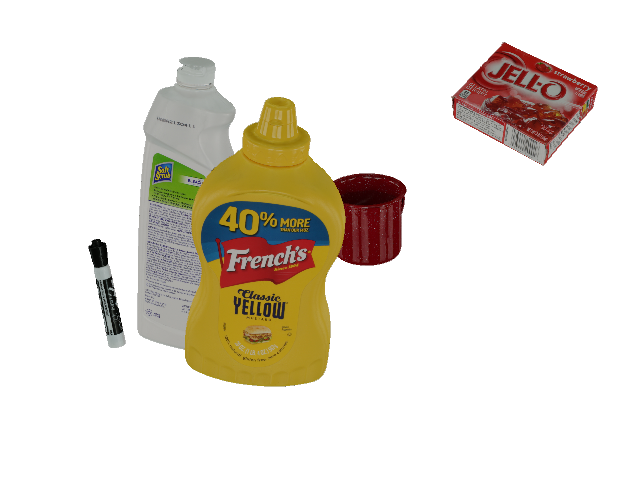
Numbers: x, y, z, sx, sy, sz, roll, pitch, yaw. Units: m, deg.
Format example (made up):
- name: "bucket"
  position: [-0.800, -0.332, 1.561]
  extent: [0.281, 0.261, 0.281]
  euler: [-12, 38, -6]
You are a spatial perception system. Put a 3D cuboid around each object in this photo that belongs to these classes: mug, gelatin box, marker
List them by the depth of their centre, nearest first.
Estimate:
- name: "gelatin box"
  position: [0.160, -0.110, 0.842]
  extent: [0.089, 0.073, 0.030]
  euler: [33, -26, 24]
- name: "marker"
  position: [-0.228, 0.056, 1.139]
  extent: [0.020, 0.121, 0.020]
  euler: [-7, 18, 2]
- name: "mug"
  position: [0.061, -0.028, 1.256]
  extent: [0.093, 0.081, 0.117]
  euler: [17, 33, 33]

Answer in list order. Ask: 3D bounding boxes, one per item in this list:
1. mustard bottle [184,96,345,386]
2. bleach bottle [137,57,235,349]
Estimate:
- name: "mustard bottle"
  position: [-0.034, 0.001, 0.676]
  extent: [0.096, 0.192, 0.058]
  euler: [7, 29, 0]
- name: "bleach bottle"
  position: [-0.104, -0.030, 0.914]
  extent: [0.102, 0.251, 0.068]
  euler: [11, 24, 11]
